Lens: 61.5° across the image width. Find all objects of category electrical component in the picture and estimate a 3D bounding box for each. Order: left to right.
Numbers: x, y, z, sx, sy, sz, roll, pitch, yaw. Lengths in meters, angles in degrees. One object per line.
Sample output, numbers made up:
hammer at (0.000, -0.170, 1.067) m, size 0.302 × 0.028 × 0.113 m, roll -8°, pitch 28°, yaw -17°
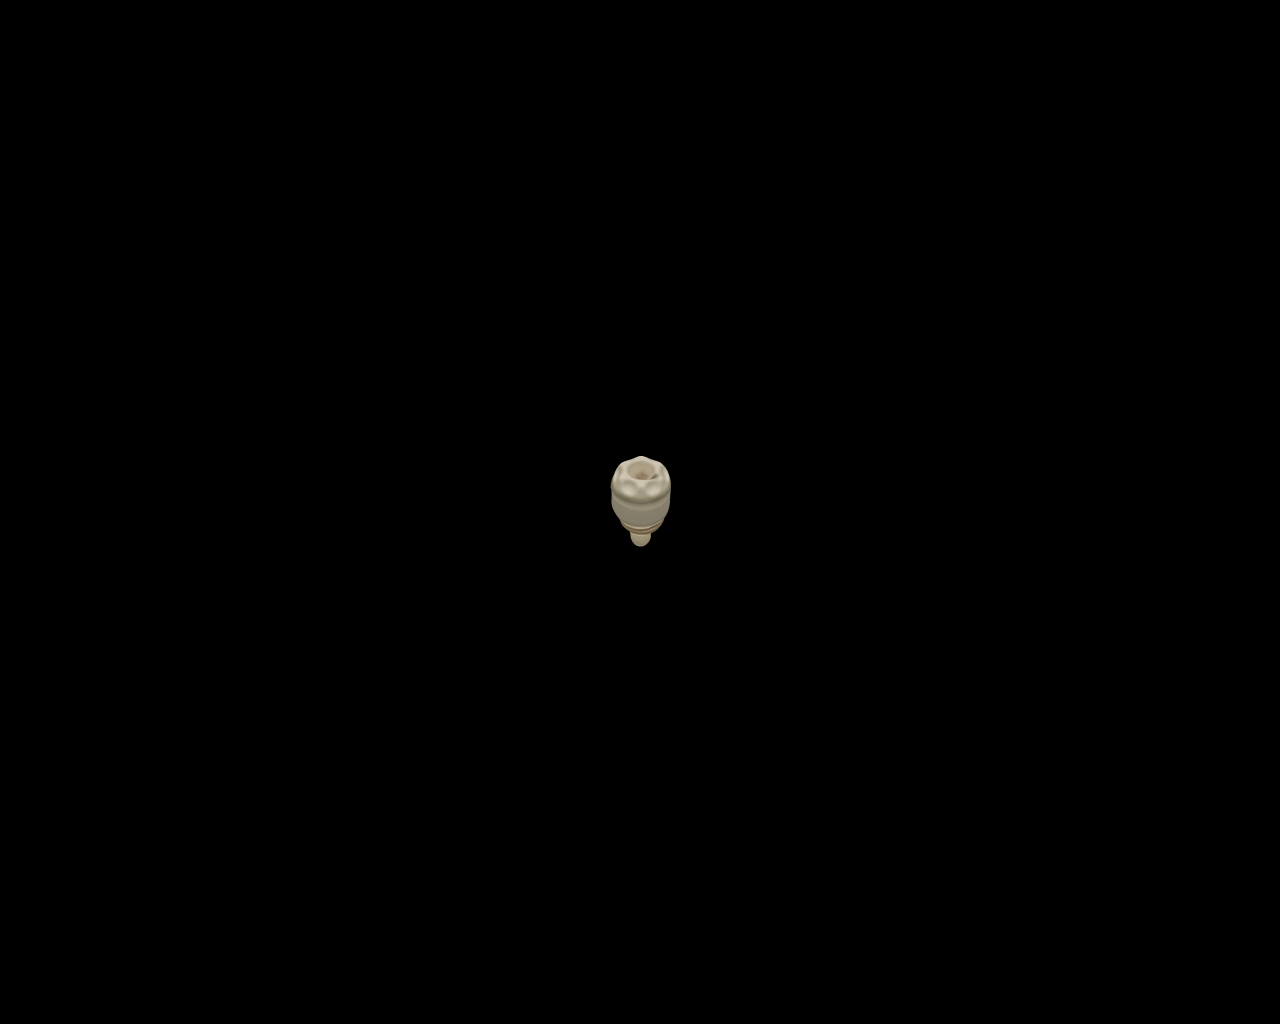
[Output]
electrical component at (0.001, -0.003, 0.650) m, size 0.035 × 0.061 × 0.035 m, roll 0°, pitch 42°, yaw 0°
